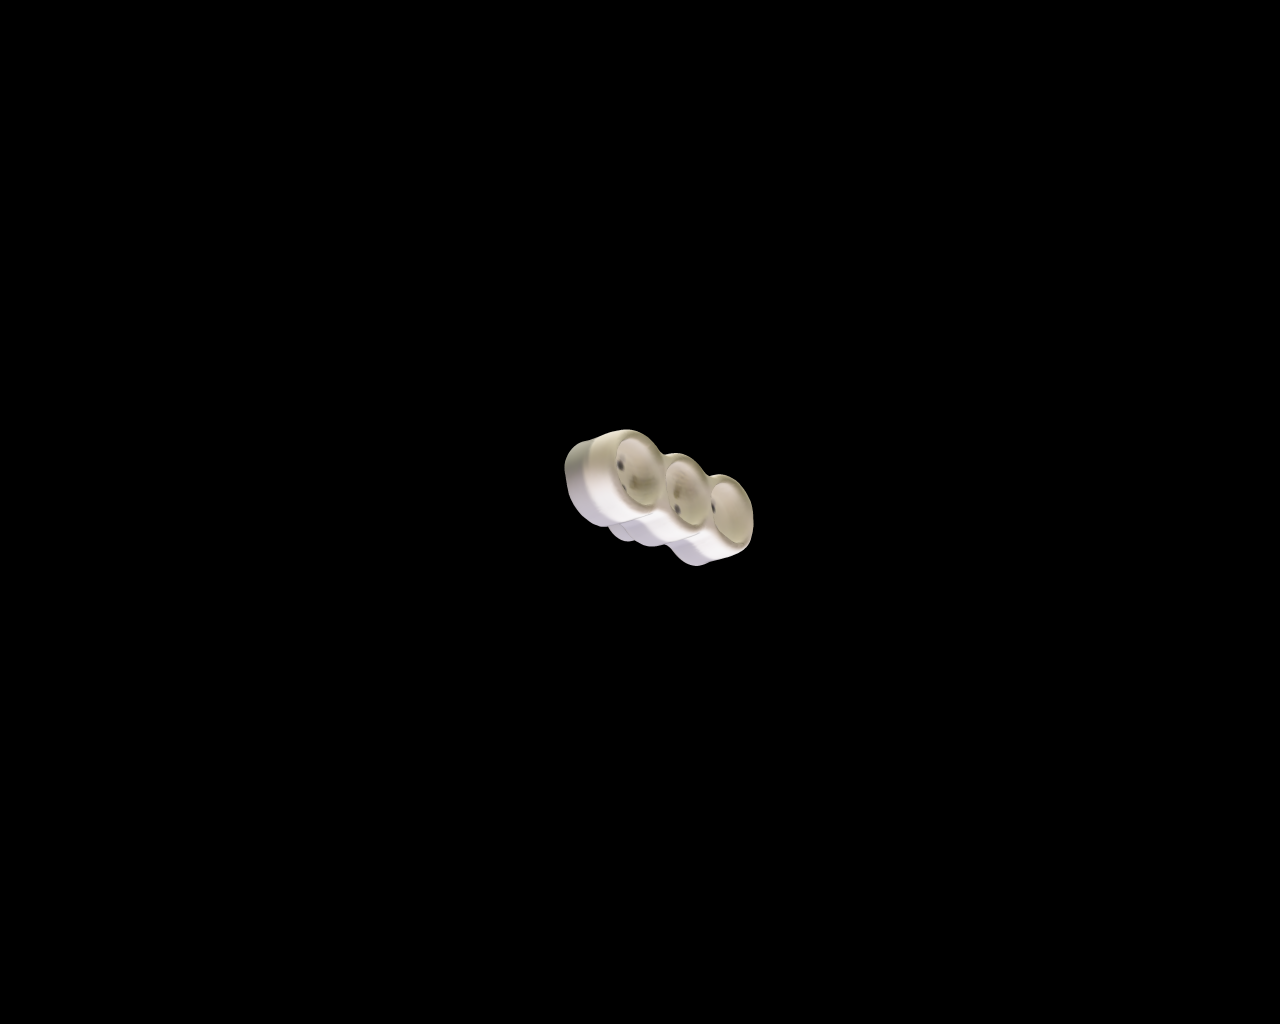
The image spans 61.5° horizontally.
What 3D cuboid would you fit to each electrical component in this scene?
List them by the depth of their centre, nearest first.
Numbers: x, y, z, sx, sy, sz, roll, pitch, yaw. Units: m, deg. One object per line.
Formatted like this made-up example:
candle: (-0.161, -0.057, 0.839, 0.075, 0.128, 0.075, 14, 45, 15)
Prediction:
electrical component: (0.001, -0.003, 0.650, 0.073, 0.052, 0.138, -17, -27, 37)
